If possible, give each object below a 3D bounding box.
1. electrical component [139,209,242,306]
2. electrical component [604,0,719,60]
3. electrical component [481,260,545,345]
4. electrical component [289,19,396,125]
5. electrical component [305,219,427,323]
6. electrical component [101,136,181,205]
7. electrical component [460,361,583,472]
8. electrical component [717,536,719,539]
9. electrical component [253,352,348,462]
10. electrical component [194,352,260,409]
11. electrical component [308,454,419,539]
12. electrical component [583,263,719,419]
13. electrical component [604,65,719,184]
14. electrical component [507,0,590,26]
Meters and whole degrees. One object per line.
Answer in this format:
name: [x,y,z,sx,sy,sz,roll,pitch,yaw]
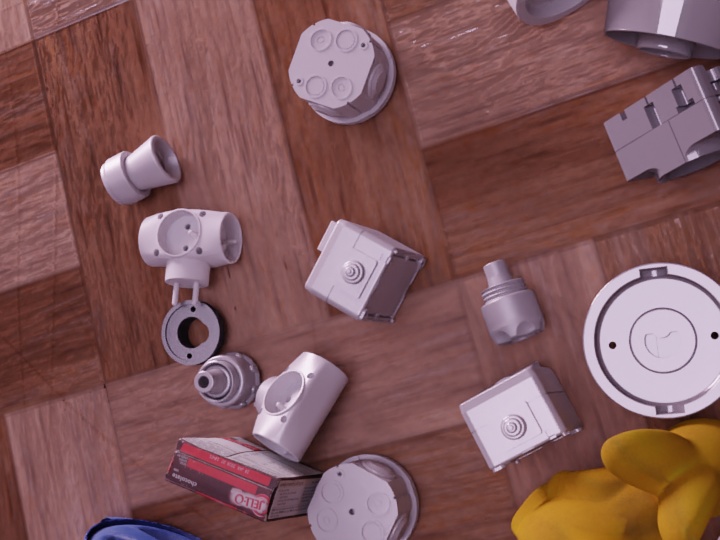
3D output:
electrical component: [-0.145,-0.008,0.910,0.077,0.044,0.079,-2,75,19]
electrical component: [0.227,-0.186,0.769,0.099,0.099,0.064,15,97,20]
electrical component: [0.112,0.024,0.820,0.043,0.043,0.062,-22,77,17]
electrical component: [-0.015,-0.162,0.876,0.080,0.051,0.080,-2,85,19]
electrical component: [0.000,0.000,0.833,0.061,0.096,0.061,29,96,19]
electrical component: [-0.191,-0.086,0.936,0.055,0.045,0.045,-24,78,17]
electrical component: [0.115,0.104,0.784,0.062,0.096,0.061,-31,75,15]
electrical component: [0.273,0.199,0.751,0.046,0.040,0.040,31,96,25]
electrical component: [-0.058,0.107,0.869,0.079,0.044,0.077,7,60,51]
electrical component: [-0.114,0.091,0.885,0.048,0.062,0.048,-2,85,20]
electrical component: [0.002,0.186,0.842,0.080,0.051,0.080,-2,85,19]
electrical component: [0.218,0.051,0.771,0.108,0.060,0.108,-2,85,19]
electrical component: [0.229,-0.100,0.765,0.089,0.050,0.055,-33,73,52]
electrical component: [0.144,-0.243,0.799,0.108,0.108,0.060,-38,69,13]
